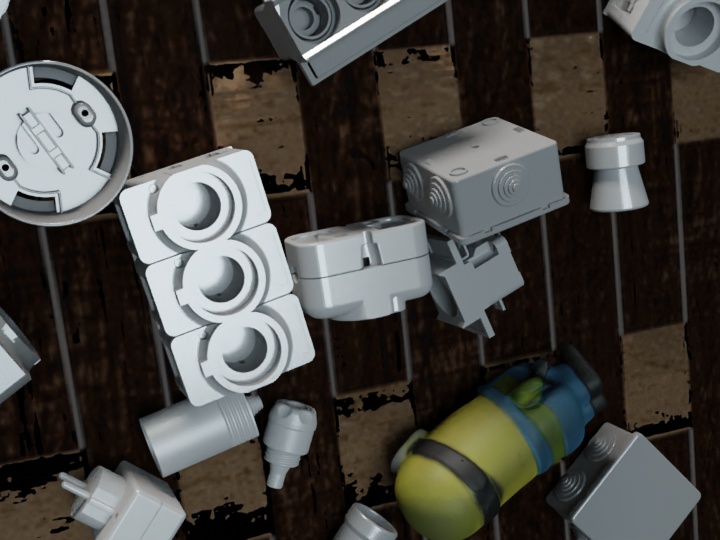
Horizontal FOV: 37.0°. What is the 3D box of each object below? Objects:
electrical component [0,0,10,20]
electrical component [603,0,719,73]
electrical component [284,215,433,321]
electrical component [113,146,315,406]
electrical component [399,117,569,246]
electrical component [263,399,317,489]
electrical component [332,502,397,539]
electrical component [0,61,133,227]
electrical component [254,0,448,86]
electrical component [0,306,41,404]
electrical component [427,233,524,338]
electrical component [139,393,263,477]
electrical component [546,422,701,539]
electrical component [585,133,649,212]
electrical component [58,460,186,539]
[{"bbox_3d":[-0.265,-0.142,0.631,0.089,0.062,0.150,24,89,-22],"label":"electrical component"},{"bbox_3d":[0.261,-0.230,0.785,0.089,0.061,0.150,14,119,-22],"label":"electrical component"},{"bbox_3d":[0.000,0.000,0.757,0.095,0.054,0.059,-12,102,-19],"label":"electrical component"},{"bbox_3d":[-0.097,0.003,0.716,0.089,0.062,0.150,-21,105,-17],"label":"electrical component"},{"bbox_3d":[0.085,-0.066,0.756,0.100,0.100,0.048,-22,117,-17],"label":"electrical component"},{"bbox_3d":[-0.053,0.125,0.766,0.035,0.035,0.061,14,95,-22],"label":"electrical component"},{"bbox_3d":[-0.001,0.202,0.795,0.040,0.040,0.046,34,91,-22],"label":"electrical component"},{"bbox_3d":[-0.194,-0.079,0.666,0.099,0.064,0.099,-3,99,-20],"label":"electrical component"},{"bbox_3d":[-0.006,-0.188,0.721,0.121,0.063,0.078,-35,108,-13],"label":"electrical component"},{"bbox_3d":[-0.264,0.015,0.639,0.062,0.089,0.150,-39,109,-11],"label":"electrical component"},{"bbox_3d":[0.083,0.005,0.796,0.064,0.042,0.081,-31,108,-18],"label":"electrical component"},{"bbox_3d":[-0.105,0.106,0.738,0.081,0.043,0.043,-22,105,-17],"label":"electrical component"},{"bbox_3d":[0.210,0.183,0.866,0.100,0.048,0.099,43,82,-21],"label":"electrical component"},{"bbox_3d":[0.197,-0.075,0.825,0.045,0.045,0.055,-11,101,-19],"label":"electrical component"},{"bbox_3d":[-0.165,0.154,0.711,0.077,0.066,0.047,34,85,-22],"label":"electrical component"}]
